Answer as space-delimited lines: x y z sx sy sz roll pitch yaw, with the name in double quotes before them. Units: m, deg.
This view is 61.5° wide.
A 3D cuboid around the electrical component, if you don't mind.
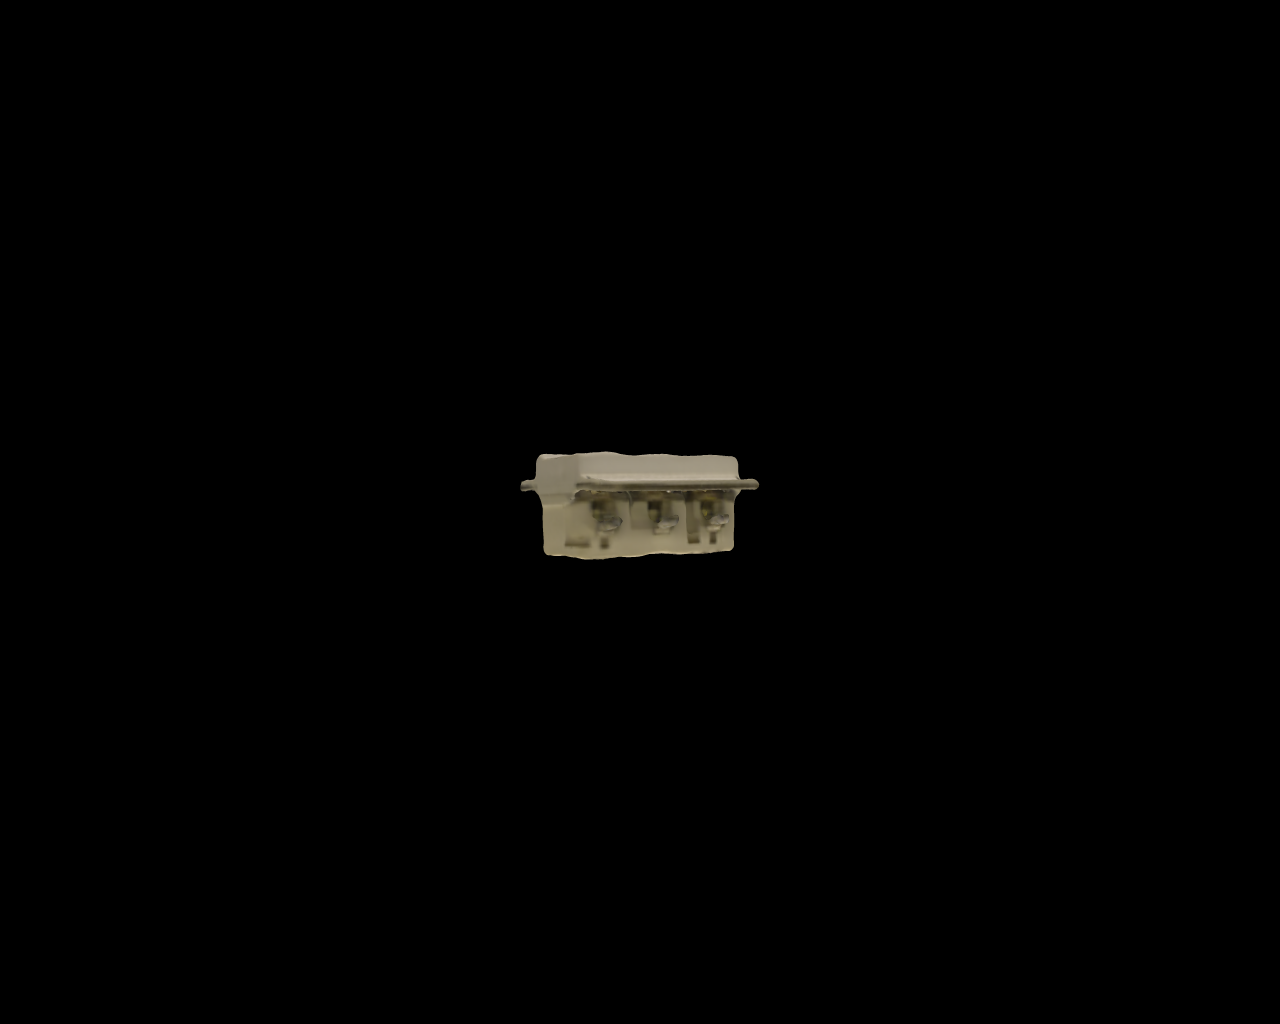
"electrical component" 0.001 -0.003 0.650 0.121 0.063 0.078 0 0 -37
